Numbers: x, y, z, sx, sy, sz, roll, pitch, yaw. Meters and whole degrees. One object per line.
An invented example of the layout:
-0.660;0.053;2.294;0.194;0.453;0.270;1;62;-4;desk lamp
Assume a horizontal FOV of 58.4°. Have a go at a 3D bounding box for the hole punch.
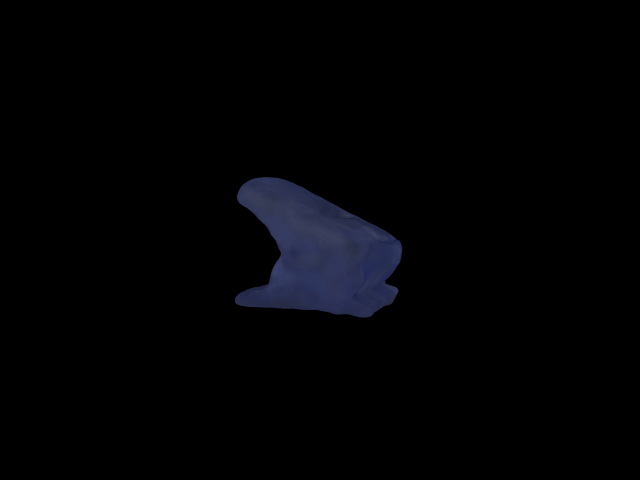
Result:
0.004;0.001;0.400;0.101;0.091;0.109;1;4;20;hole punch
